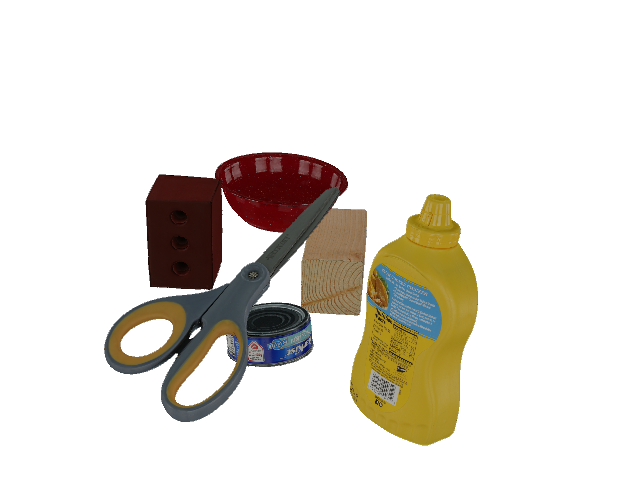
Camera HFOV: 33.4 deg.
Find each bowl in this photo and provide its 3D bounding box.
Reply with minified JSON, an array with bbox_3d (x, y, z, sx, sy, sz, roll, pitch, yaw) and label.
[{"bbox_3d":[-0.049,-0.053,1.299,0.162,0.055,0.162,4,26,-2],"label":"bowl"}]

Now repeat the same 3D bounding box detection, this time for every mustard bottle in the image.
[{"bbox_3d":[0.076,0.056,0.831,0.058,0.192,0.096,-11,29,-38],"label":"mustard bottle"}]

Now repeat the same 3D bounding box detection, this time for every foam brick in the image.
[{"bbox_3d":[-0.108,-0.007,0.855,0.053,0.078,0.051,2,24,4],"label":"foam brick"}]

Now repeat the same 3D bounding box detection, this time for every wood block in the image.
[{"bbox_3d":[0.023,0.029,1.651,0.091,0.090,0.206,3,23,3],"label":"wood block"}]

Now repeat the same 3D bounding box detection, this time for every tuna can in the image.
[{"bbox_3d":[-0.051,0.091,1.052,0.086,0.034,0.086,-4,18,1],"label":"tuna can"}]

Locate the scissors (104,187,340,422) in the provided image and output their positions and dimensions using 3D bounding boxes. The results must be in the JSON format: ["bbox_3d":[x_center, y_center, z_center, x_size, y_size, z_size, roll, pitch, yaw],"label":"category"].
[{"bbox_3d":[-0.063,0.026,0.668,0.096,0.201,0.016,12,-42,14],"label":"scissors"}]
